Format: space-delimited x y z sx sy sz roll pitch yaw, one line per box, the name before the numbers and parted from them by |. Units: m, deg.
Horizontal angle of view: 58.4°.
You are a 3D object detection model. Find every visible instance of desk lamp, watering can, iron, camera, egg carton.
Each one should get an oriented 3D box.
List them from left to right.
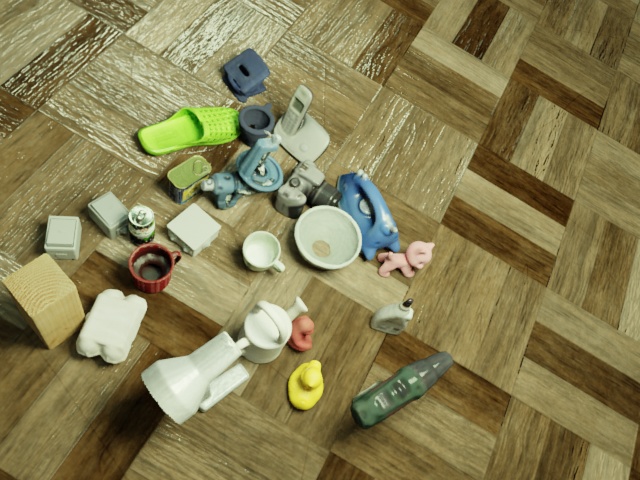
egg carton | -0.426 0.176 1.173 0.107 0.069 0.150 18 60 -7
desk lamp | -0.233 0.260 1.103 0.204 0.213 0.118 -34 77 -28
watering can | -0.105 0.178 1.193 0.101 0.194 0.173 33 60 2
camera | -0.021 -0.118 1.423 0.137 0.100 0.143 33 60 2
iron | 0.118 -0.088 1.425 0.119 0.141 0.258 -17 70 -23

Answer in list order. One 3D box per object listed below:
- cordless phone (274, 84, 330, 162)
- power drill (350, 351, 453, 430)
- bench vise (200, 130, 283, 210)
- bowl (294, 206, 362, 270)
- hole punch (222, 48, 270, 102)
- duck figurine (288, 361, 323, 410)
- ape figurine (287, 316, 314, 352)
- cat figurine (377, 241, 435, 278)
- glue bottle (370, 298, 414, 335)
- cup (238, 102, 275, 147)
cordless phone | -0.034 -0.295 1.461 0.147 0.185 0.094 41 60 7
power drill | 0.152 0.318 1.189 0.230 0.208 0.075 -27 74 -26
bench vise | -0.164 -0.154 1.330 0.208 0.219 0.121 -37 78 -28
bowl | 0.013 0.005 1.385 0.168 0.074 0.167 7 62 -13
hole punch | -0.199 -0.445 1.543 0.101 0.091 0.108 -31 76 -27
duck figurine | -0.024 0.305 1.216 0.077 0.086 0.104 21 60 -5
ape figurine | -0.039 0.199 1.261 0.076 0.092 0.078 23 60 -4
cat figurine | 0.216 0.041 1.402 0.128 0.117 0.067 0 64 -16
glue bottle | 0.175 0.167 1.293 0.078 0.173 0.037 18 60 -6
cup | -0.163 -0.294 1.474 0.091 0.095 0.118 31 60 1
